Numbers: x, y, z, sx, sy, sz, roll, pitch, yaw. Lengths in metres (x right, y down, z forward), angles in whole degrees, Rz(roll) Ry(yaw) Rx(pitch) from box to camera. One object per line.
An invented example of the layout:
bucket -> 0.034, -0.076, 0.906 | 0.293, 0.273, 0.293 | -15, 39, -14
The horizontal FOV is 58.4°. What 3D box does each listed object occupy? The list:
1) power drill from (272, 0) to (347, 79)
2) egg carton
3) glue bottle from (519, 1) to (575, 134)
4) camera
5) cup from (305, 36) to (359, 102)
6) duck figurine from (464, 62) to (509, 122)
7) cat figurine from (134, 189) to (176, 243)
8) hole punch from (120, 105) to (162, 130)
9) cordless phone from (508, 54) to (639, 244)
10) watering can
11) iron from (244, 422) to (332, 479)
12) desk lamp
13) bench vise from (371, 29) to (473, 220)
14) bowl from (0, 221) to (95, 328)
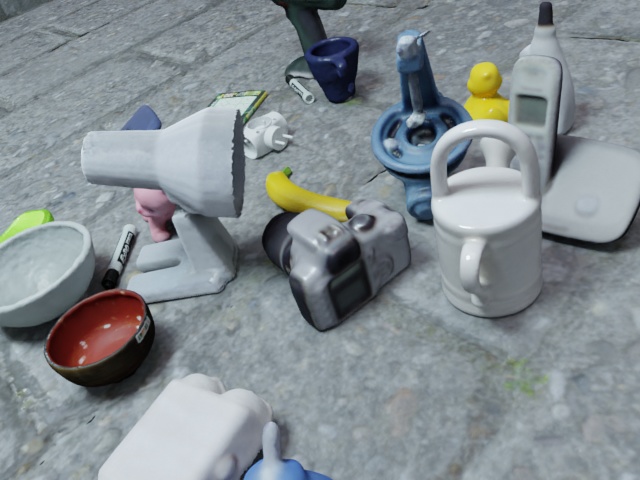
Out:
power drill -> -0.045, -0.414, 1.067 | 0.228, 0.209, 0.076 | 12, 47, 32
egg carton -> -0.111, 0.185, 0.480 | 0.107, 0.069, 0.150 | 10, 46, 30
glue bottle -> 0.289, -0.221, 0.739 | 0.077, 0.173, 0.037 | 24, 54, 40
camera -> 0.006, 0.002, 0.633 | 0.143, 0.101, 0.136 | -35, 42, -22
cup -> 0.032, -0.279, 0.967 | 0.091, 0.095, 0.117 | -20, 38, -3
duck figurine -> 0.235, -0.206, 0.811 | 0.077, 0.086, 0.104 | -9, 39, 10
cat figurine -> -0.226, -0.065, 0.787 | 0.067, 0.118, 0.127 | -29, 40, -15
hole punch -> -0.301, -0.160, 0.950 | 0.101, 0.091, 0.108 | -29, 40, -14
cordless phone -> 0.256, -0.094, 0.588 | 0.147, 0.185, 0.094 | 17, 50, 35
watering can -> 0.156, -0.032, 0.543 | 0.101, 0.194, 0.172 | -11, 39, 8
iron -> -0.031, 0.243, 0.323 | 0.118, 0.142, 0.258 | -6, 40, 14
desk lamp -> -0.161, -0.040, 0.655 | 0.203, 0.214, 0.118 | -11, 39, 8
bench vise -> 0.110, -0.161, 0.695 | 0.121, 0.220, 0.207 | -16, 38, 1
bowl -> -0.354, 0.054, 0.725 | 0.167, 0.075, 0.167 | -10, 39, 9
